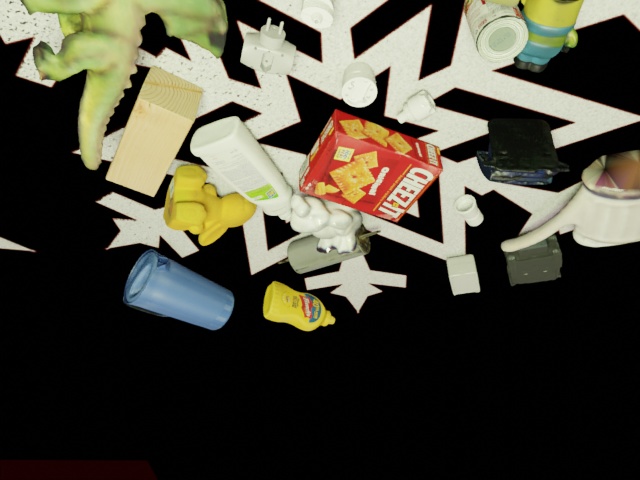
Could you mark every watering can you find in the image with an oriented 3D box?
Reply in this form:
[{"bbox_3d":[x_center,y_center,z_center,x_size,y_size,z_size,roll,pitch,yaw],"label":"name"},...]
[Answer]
[{"bbox_3d":[0.526,-0.056,0.979,0.347,0.106,0.219,-9,-41,12],"label":"watering can"}]

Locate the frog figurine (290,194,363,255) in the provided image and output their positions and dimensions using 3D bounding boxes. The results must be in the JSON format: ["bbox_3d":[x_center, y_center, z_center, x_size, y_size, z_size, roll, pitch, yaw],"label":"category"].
[{"bbox_3d":[0.003,-0.051,1.004,0.157,0.123,0.139,47,-7,-33],"label":"frog figurine"}]

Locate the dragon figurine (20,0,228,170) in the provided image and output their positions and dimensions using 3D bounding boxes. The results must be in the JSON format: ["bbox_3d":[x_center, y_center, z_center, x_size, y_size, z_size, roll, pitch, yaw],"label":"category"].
[{"bbox_3d":[-0.248,-0.285,0.699,0.243,0.401,0.125,-2,35,-2],"label":"dragon figurine"}]
